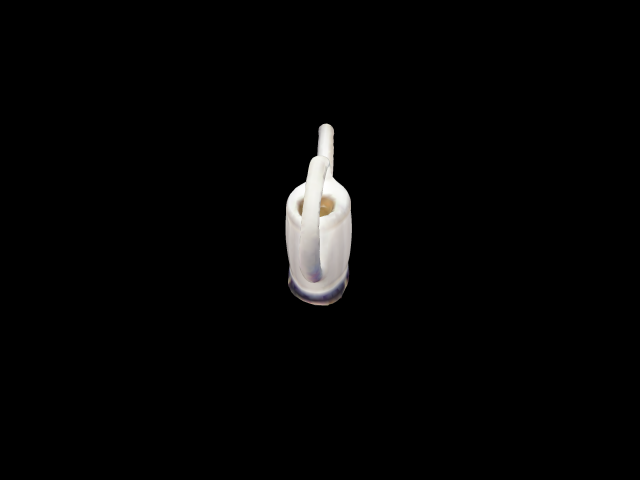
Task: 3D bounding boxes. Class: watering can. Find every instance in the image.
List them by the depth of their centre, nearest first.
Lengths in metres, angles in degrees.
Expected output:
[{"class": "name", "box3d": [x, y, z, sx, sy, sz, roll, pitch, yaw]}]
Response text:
[{"class": "watering can", "box3d": [0.003, -0.043, 0.850, 0.104, 0.219, 0.356, 3, 33, 5]}]
